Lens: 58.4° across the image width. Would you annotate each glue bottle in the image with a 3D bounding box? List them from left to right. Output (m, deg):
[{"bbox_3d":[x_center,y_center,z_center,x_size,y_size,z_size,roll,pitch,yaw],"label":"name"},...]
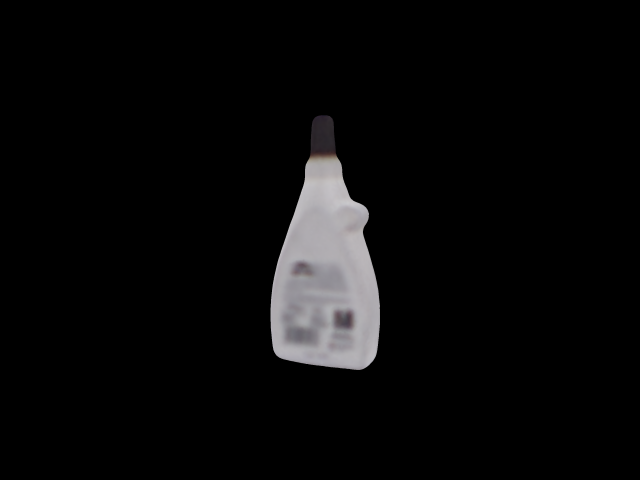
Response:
[{"bbox_3d":[0.004,0.001,0.400,0.078,0.173,0.037,4,12,19],"label":"glue bottle"}]
